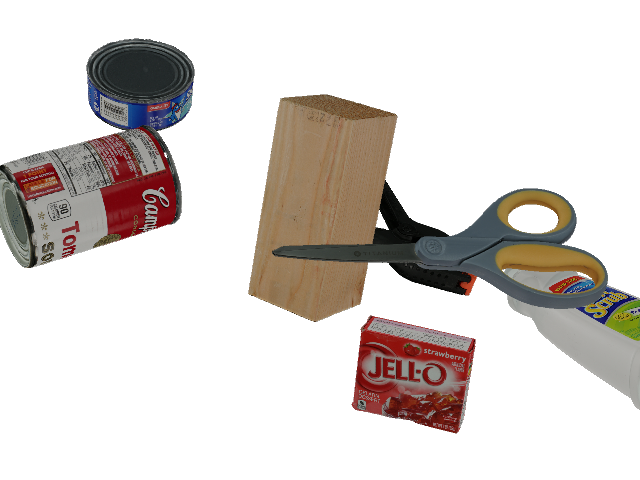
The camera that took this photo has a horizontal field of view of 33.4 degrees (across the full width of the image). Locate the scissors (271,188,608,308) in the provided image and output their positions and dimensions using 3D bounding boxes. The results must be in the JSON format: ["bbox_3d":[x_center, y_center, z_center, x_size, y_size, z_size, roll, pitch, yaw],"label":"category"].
[{"bbox_3d":[0.077,-0.006,0.657,0.202,0.096,0.016,12,-40,1],"label":"scissors"}]

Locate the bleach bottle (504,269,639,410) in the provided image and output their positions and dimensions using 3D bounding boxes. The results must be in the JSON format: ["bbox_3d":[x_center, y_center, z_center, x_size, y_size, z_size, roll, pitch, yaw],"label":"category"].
[{"bbox_3d":[0.259,0.079,1.043,0.102,0.068,0.251,-16,24,-25],"label":"bleach bottle"}]

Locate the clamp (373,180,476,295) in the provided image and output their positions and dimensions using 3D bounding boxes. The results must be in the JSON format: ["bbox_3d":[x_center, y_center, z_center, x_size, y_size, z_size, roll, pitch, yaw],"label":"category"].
[{"bbox_3d":[0.086,0.001,1.255,0.210,0.036,0.164,38,43,26],"label":"clamp"}]

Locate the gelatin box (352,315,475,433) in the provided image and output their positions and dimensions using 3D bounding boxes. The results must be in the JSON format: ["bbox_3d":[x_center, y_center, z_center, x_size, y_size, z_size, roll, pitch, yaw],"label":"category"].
[{"bbox_3d":[0.073,0.106,0.842,0.089,0.073,0.030,12,23,14],"label":"gelatin box"}]

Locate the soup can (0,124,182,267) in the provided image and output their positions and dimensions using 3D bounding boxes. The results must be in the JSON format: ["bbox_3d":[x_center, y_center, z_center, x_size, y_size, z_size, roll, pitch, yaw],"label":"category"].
[{"bbox_3d":[-0.149,-0.029,0.678,0.102,0.068,0.069,-19,9,-28],"label":"soup can"}]

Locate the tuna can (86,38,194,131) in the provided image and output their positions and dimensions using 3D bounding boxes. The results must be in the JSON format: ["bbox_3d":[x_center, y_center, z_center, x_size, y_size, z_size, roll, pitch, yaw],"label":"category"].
[{"bbox_3d":[-0.146,-0.126,0.866,0.086,0.034,0.086,5,44,-5],"label":"tuna can"}]

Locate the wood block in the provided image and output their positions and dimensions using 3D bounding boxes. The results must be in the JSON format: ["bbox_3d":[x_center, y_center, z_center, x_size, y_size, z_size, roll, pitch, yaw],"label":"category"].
[{"bbox_3d":[0.001,-0.036,1.082,0.090,0.206,0.090,20,20,29],"label":"wood block"}]
